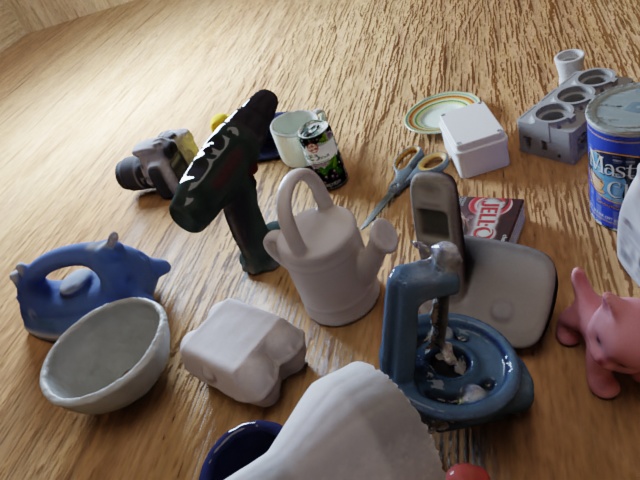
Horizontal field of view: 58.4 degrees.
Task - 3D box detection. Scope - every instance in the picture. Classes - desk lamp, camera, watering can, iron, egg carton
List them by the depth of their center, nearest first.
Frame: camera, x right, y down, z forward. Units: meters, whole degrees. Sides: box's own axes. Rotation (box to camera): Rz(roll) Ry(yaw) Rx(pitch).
[{"bbox_3d":[-0.005,0.214,0.401,0.203,0.214,0.117,-36,39,-17],"label":"desk lamp"},{"bbox_3d":[-0.092,0.130,0.670,0.149,0.070,0.107,13,49,38],"label":"egg carton"},{"bbox_3d":[0.007,0.001,0.674,0.172,0.194,0.101,-12,38,14],"label":"watering can"},{"bbox_3d":[-0.357,0.065,0.828,0.258,0.142,0.118,-13,38,13],"label":"iron"},{"bbox_3d":[-0.324,-0.154,1.114,0.136,0.101,0.143,-7,40,20],"label":"camera"}]

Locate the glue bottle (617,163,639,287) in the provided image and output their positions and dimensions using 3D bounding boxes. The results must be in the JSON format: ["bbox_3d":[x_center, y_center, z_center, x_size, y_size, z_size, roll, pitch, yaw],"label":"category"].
[{"bbox_3d":[0.324,-0.027,0.562,0.037,0.173,0.078,-17,37,8],"label":"glue bottle"}]

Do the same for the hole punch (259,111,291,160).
[{"bbox_3d":[-0.105,-0.212,1.081,0.108,0.091,0.101,-6,40,21],"label":"hole punch"}]

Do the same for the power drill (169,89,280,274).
[{"bbox_3d":[-0.101,-0.068,0.803,0.075,0.209,0.230,9,47,35],"label":"power drill"}]

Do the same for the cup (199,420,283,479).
[{"bbox_3d":[-0.043,0.230,0.500,0.092,0.095,0.117,-29,37,-8],"label":"cup"}]

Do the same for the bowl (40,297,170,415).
[{"bbox_3d":[-0.254,0.155,0.718,0.167,0.075,0.167,-14,38,11],"label":"bowl"}]

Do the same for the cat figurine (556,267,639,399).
[{"bbox_3d":[0.262,0.076,0.513,0.067,0.118,0.127,-21,37,3],"label":"cat figurine"}]

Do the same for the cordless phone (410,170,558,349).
[{"bbox_3d":[0.160,0.016,0.584,0.147,0.185,0.094,9,47,35],"label":"cordless phone"}]

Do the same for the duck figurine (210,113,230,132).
[{"bbox_3d":[-0.186,-0.202,1.116,0.077,0.086,0.104,-1,42,26],"label":"duck figurine"}]

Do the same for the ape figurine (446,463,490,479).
[{"bbox_3d":[0.119,0.208,0.445,0.076,0.092,0.077,-15,37,10],"label":"ape figurine"}]

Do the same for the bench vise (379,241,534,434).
[{"bbox_3d":[0.076,0.112,0.479,0.207,0.220,0.121,-32,38,-12],"label":"bench vise"}]
